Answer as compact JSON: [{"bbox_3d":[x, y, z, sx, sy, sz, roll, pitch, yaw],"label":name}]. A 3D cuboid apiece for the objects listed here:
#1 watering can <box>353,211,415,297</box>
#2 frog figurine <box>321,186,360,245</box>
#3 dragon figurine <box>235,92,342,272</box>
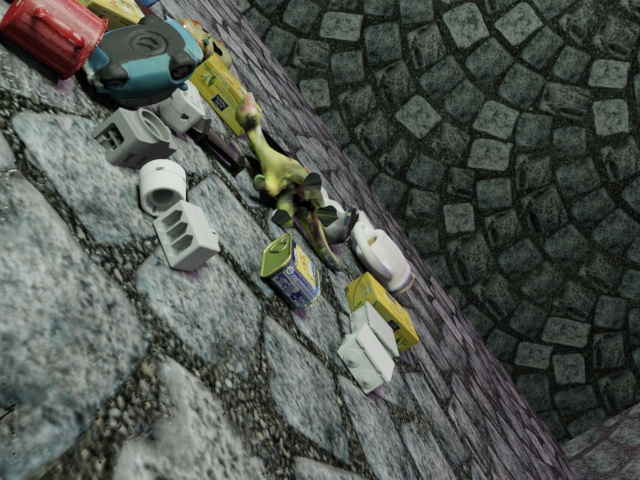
[{"bbox_3d":[0.169,0.031,1.459,0.223,0.103,0.352,52,14,-11],"label":"watering can"},{"bbox_3d":[0.004,-0.061,1.212,0.160,0.121,0.138,20,15,15],"label":"frog figurine"},{"bbox_3d":[-0.070,-0.119,1.076,0.248,0.122,0.401,60,-3,48],"label":"dragon figurine"}]
